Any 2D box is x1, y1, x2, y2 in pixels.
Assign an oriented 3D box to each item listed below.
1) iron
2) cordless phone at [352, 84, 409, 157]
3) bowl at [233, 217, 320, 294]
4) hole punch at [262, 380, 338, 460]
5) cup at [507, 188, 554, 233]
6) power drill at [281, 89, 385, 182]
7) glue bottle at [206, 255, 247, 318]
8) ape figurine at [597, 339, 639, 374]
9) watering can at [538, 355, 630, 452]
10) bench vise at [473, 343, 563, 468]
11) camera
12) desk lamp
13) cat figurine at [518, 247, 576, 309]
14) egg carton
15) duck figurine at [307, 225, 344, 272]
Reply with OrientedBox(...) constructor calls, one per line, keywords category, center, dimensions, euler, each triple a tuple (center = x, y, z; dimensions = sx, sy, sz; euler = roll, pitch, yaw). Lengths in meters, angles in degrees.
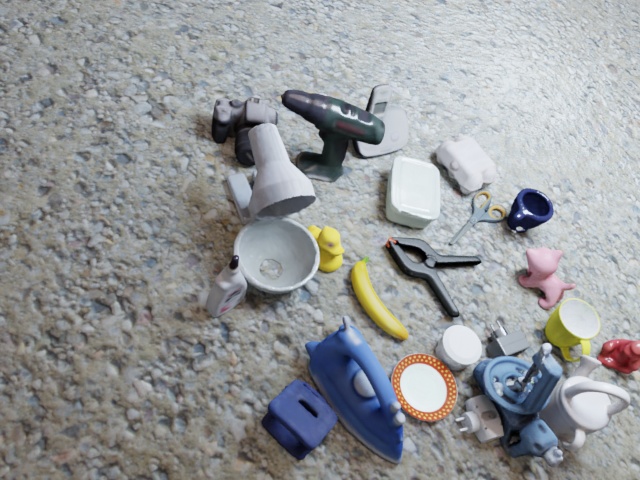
OrientedBox(category="iron", center=(0.085, 0.253, 0.984), dimensions=(0.119, 0.141, 0.258), euler=(-24, 67, -28))
OrientedBox(category="cordless phone", center=(0.153, -0.285, 1.324), dimensions=(0.148, 0.185, 0.094), euler=(-18, 65, -25))
OrientedBox(category="bowl", center=(-0.088, 0.040, 1.112), dimensions=(0.167, 0.074, 0.167), euler=(8, 56, -11))
OrientedBox(category="hole punch", center=(-0.031, 0.292, 0.957), dimensions=(0.108, 0.091, 0.101), euler=(40, 56, 11))
OrientedBox(category="cup", center=(0.467, -0.053, 1.320), dimensions=(0.118, 0.095, 0.091), euler=(-30, 70, -30))
OrientedBox(category="power drill", center=(0.014, -0.221, 1.227), dimensions=(0.230, 0.208, 0.075), euler=(7, 56, -11))
OrientedBox(category="glue bottle", center=(-0.159, 0.074, 1.009), dimensions=(0.037, 0.173, 0.078), euler=(44, 57, 14))
OrientedBox(category="ape figurine", center=(0.636, 0.234, 1.187), dimensions=(0.076, 0.092, 0.077), euler=(-17, 64, -25))
OrientedBox(category="watering can", center=(0.474, 0.292, 1.040), dimensions=(0.101, 0.194, 0.173), euler=(7, 57, -12))
OrientedBox(category="bench vise", center=(0.380, 0.278, 1.006), dimensions=(0.122, 0.219, 0.207), euler=(-31, 71, -30))
OrientedBox(category="camera", center=(-0.165, -0.241, 1.254), dimensions=(0.143, 0.100, 0.137), euler=(6, 57, -12))
OrientedBox(category="desk lamp", center=(-0.103, -0.109, 1.119), dimensions=(0.118, 0.213, 0.203), euler=(-14, 63, -23))
OrientedBox(category="cat figurine", center=(0.491, 0.070, 1.235), dimensions=(0.067, 0.117, 0.127), euler=(-33, 72, -31))
OrientedBox(category="egg carton", center=(0.352, -0.184, 1.387), dimensions=(0.107, 0.069, 0.150), euler=(-23, 67, -27))
OrientedBox(category="duck figurine", center=(0.011, 0.004, 1.157), dimensions=(0.078, 0.086, 0.104), euler=(-29, 70, -29))
